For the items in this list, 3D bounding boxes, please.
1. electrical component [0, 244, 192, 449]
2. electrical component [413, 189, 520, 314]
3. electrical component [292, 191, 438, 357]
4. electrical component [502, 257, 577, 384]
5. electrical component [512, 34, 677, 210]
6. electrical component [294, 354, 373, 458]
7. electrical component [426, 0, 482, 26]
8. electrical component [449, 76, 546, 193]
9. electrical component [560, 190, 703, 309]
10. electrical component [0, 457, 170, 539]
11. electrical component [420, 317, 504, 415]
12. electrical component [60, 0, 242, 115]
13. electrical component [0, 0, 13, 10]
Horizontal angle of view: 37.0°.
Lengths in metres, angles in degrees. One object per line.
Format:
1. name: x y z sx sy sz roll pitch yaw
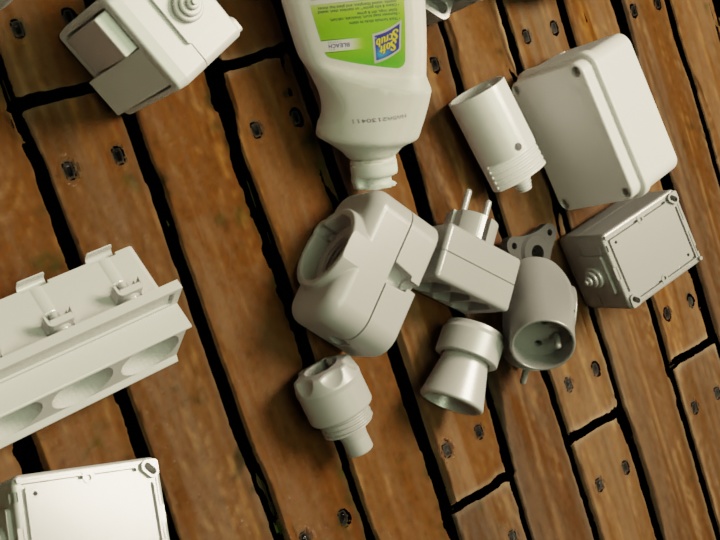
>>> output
1. electrical component: -0.160 0.039 0.567 0.121 0.078 0.063 -26 71 -32
2. electrical component: 0.072 -0.017 0.739 0.066 0.047 0.076 26 72 -29
3. electrical component: 0.000 0.000 0.686 0.059 0.054 0.095 34 69 -27
4. electrical component: 0.122 0.044 0.758 0.044 0.077 0.079 7 124 -1
5. electrical component: 0.172 -0.106 0.793 0.057 0.078 0.113 -34 105 -34
6. electrical component: -0.012 0.088 0.678 0.043 0.043 0.062 -33 105 -31
7. electrical component: 0.068 -0.215 0.745 0.058 0.057 0.078 25 73 -30
8. electrical component: 0.101 -0.092 0.765 0.043 0.043 0.081 -38 106 -30
9. electrical component: 0.199 -0.012 0.818 0.096 0.061 0.061 -31 104 -25
10. electrical component: -0.157 0.139 0.565 0.096 0.061 0.061 -1 73 -39
11. electrical component: 0.070 0.066 0.733 0.045 0.045 0.055 30 70 -28
12. electrical component: -0.117 -0.130 0.593 0.061 0.096 0.061 50 63 -20
13. electrical component: -0.196 -0.193 0.570 0.050 0.056 0.089 -42 109 -28
